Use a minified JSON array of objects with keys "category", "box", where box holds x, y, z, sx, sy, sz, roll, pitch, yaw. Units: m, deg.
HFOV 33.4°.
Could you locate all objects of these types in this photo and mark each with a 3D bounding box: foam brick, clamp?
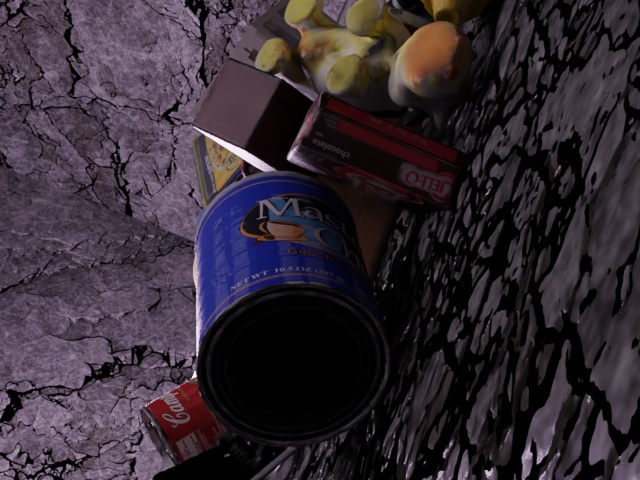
[{"category":"foam brick","box":[-0.033,-0.075,0.698,0.078,0.051,0.053,31,-94,-54]},{"category":"clamp","box":[-0.063,0.156,0.760,0.120,0.039,0.171,-32,-21,-13]}]

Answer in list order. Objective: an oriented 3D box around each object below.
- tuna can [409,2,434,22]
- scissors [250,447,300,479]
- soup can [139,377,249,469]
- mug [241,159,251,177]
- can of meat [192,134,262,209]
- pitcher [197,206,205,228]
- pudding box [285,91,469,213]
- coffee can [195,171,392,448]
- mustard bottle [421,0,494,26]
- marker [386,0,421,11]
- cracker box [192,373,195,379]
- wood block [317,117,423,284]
[{"category":"tuna can","box":[0.100,-0.206,0.829,0.086,0.033,0.086,-159,91,-84]},{"category":"scissors","box":[-0.076,0.187,0.716,0.096,0.016,0.202,-27,-16,-51]},{"category":"soup can","box":[-0.083,0.138,0.851,0.102,0.068,0.069,-29,-9,-19]},{"category":"mug","box":[-0.010,-0.052,0.904,0.081,0.117,0.093,-62,-3,13]},{"category":"can of meat","box":[-0.069,-0.080,0.984,0.084,0.057,0.102,-46,44,37]},{"category":"pitcher","box":[-0.024,-0.077,1.072,0.149,0.144,0.243,55,130,36]},{"category":"pudding box","box":[0.030,-0.049,0.629,0.113,0.090,0.039,-153,87,-85]},{"category":"coffee can","box":[-0.020,0.035,0.611,0.140,0.102,0.103,-102,33,-62]},{"category":"mustard bottle","box":[0.100,-0.207,0.711,0.096,0.058,0.191,-54,14,51]},{"category":"marker","box":[0.061,-0.182,0.823,0.121,0.020,0.020,-137,69,-83]},{"category":"cracker box","box":[-0.092,0.117,1.255,0.164,0.072,0.213,124,167,-61]},{"category":"wood block","box":[-0.005,0.001,0.769,0.090,0.090,0.206,124,166,-66]}]
